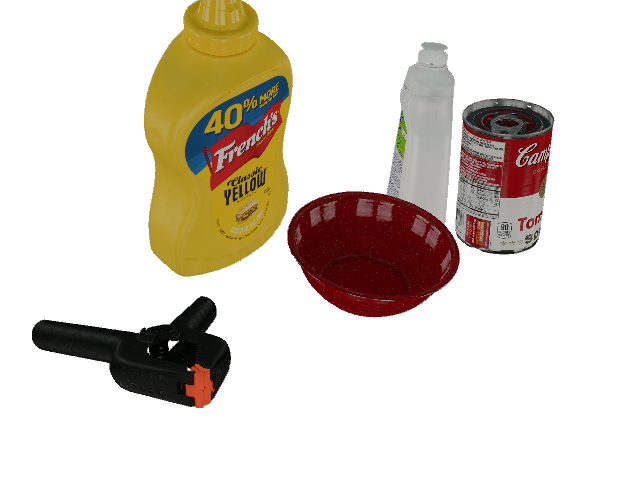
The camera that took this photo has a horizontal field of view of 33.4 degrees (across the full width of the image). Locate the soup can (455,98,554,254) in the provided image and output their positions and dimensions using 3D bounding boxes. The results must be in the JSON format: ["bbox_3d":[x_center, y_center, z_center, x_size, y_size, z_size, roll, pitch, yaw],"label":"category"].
[{"bbox_3d":[0.139,-0.049,0.819,0.068,0.102,0.068,0,30,0],"label":"soup can"}]

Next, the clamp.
[{"bbox_3d":[-0.124,0.086,0.868,0.164,0.036,0.210,-11,16,-32],"label":"clamp"}]

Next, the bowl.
[{"bbox_3d":[0.046,0.022,1.003,0.162,0.055,0.162,5,38,-5],"label":"bowl"}]

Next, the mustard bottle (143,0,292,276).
[{"bbox_3d":[-0.059,-0.070,0.633,0.096,0.192,0.058,-31,55,-30],"label":"mustard bottle"}]

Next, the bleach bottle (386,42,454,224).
[{"bbox_3d":[0.111,-0.088,1.169,0.068,0.251,0.102,0,26,-10],"label":"bleach bottle"}]
